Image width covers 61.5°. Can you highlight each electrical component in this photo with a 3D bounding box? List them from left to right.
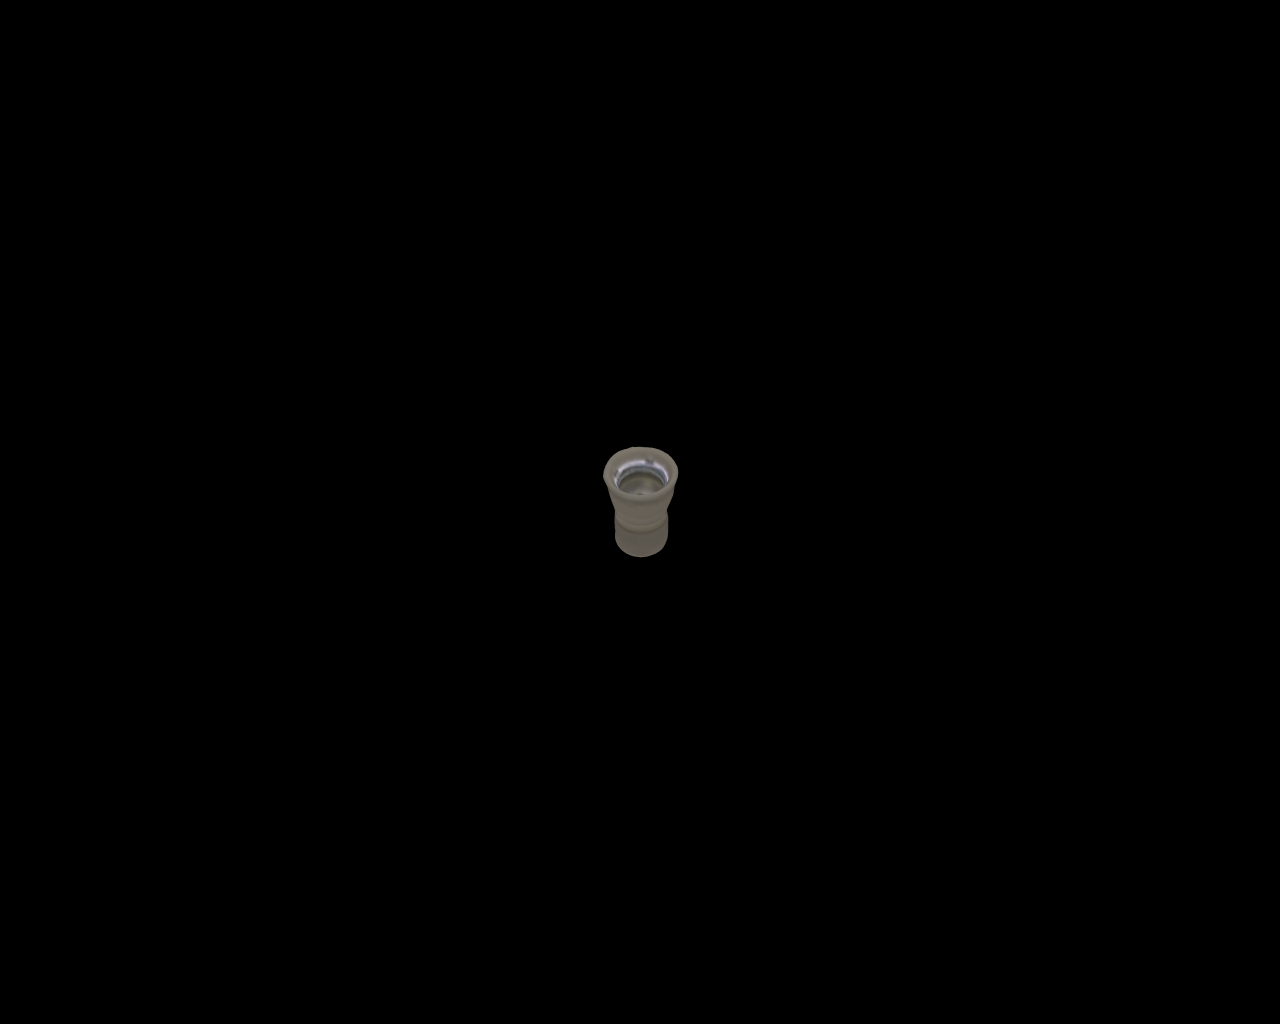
[{"bbox_3d":[0.001,-0.003,0.650,0.044,0.044,0.065,0,-43,0],"label":"electrical component"}]
